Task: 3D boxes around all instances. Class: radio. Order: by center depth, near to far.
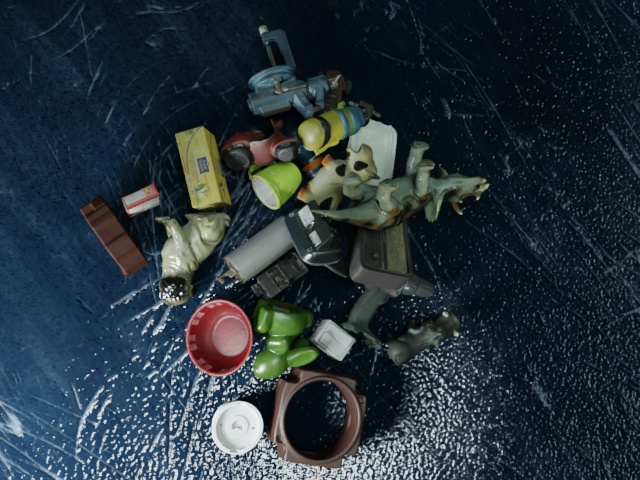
[{"bbox_3d":[0.136,-0.004,1.263,0.131,0.073,0.230,10,55,-15],"label":"radio"}]

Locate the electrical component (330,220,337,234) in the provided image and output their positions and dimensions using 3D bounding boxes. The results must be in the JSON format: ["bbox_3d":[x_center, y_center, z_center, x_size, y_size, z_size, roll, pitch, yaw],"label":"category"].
[{"bbox_3d":[-0.004,-0.004,1.276,0.102,0.045,0.078,-22,91,-19],"label":"electrical component"}]

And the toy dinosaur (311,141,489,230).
[{"bbox_3d":[0.168,-0.087,1.199,0.405,0.131,0.191,-22,131,-12],"label":"toy dinosaur"}]

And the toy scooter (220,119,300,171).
[{"bbox_3d":[-0.137,-0.226,1.238,0.184,0.075,0.135,-6,48,6],"label":"toy scooter"}]

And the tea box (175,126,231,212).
[{"bbox_3d":[-0.256,-0.153,1.186,0.068,0.098,0.169,-16,88,4],"label":"tea box"}]

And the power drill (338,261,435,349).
[{"bbox_3d":[0.150,0.151,1.283,0.232,0.086,0.207,28,79,-10],"label":"power drill"}]

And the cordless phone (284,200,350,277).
[{"bbox_3d":[0.010,0.006,1.209,0.089,0.184,0.147,-34,57,11],"label":"cordless phone"}]

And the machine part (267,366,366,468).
[{"bbox_3d":[-0.006,0.392,1.199,0.201,0.087,0.201,15,80,-15],"label":"machine part"}]

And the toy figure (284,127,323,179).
[{"bbox_3d":[-0.026,-0.198,1.290,0.154,0.064,0.058,57,33,-8],"label":"toy figure"}]

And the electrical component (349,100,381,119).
[{"bbox_3d":[0.109,-0.318,1.366,0.094,0.021,0.063,19,78,-15],"label":"electrical component"}]

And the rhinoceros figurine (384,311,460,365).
[{"bbox_3d":[0.245,0.229,1.284,0.190,0.112,0.073,-26,88,-10],"label":"rhinoceros figurine"}]

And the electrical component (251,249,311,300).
[{"bbox_3d":[-0.088,0.077,1.194,0.134,0.115,0.058,-35,91,2],"label":"electrical component"}]

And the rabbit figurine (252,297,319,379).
[{"bbox_3d":[-0.090,0.228,1.200,0.159,0.121,0.170,14,97,-20],"label":"rabbit figurine"}]

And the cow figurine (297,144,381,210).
[{"bbox_3d":[0.051,-0.140,1.237,0.127,0.085,0.195,38,95,-10],"label":"cow figurine"}]

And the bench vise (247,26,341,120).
[{"bbox_3d":[-0.077,-0.395,1.259,0.224,0.129,0.240,-18,85,2],"label":"bench vise"}]

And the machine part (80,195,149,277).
[{"bbox_3d":[-0.417,-0.007,1.089,0.056,0.179,0.179,-35,93,-16],"label":"machine part"}]

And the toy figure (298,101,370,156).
[{"bbox_3d":[0.031,-0.266,1.243,0.180,0.089,0.082,-24,75,-17],"label":"toy figure"}]

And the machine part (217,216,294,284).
[{"bbox_3d":[-0.130,0.021,1.218,0.243,0.079,0.079,-38,94,-17],"label":"machine part"}]

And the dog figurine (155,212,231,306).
[{"bbox_3d":[-0.272,0.039,1.173,0.172,0.121,0.190,-7,98,-14],"label":"dog figurine"}]

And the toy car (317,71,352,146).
[{"bbox_3d":[0.021,-0.324,1.327,0.089,0.053,0.202,15,77,-17],"label":"toy car"}]
